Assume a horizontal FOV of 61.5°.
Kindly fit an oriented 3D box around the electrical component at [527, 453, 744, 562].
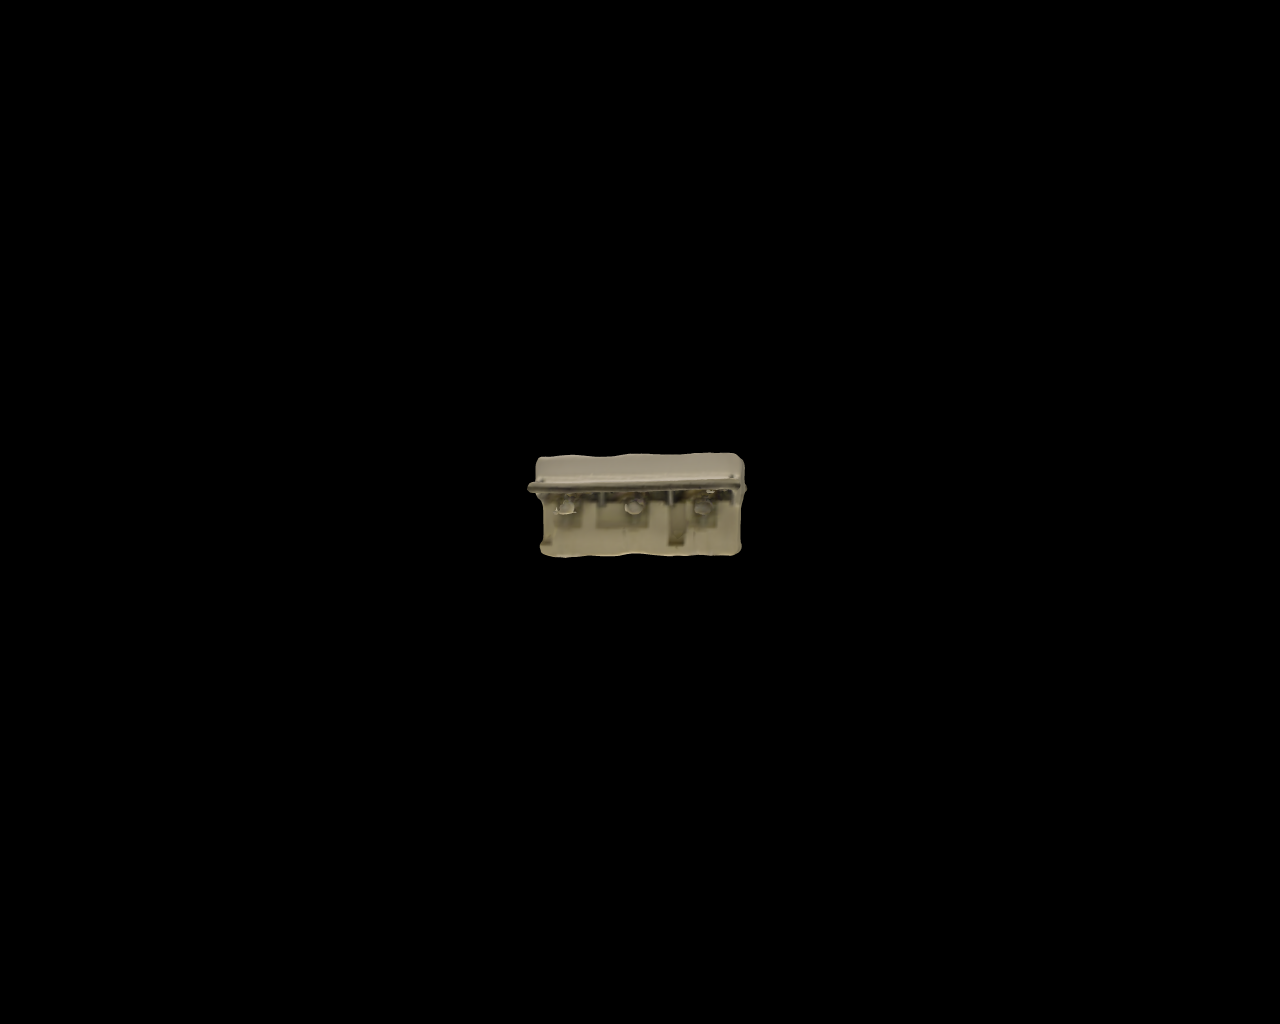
[{"bbox_3d":[0.001,-0.003,0.650,0.121,0.063,0.079,0,0,9],"label":"electrical component"}]
